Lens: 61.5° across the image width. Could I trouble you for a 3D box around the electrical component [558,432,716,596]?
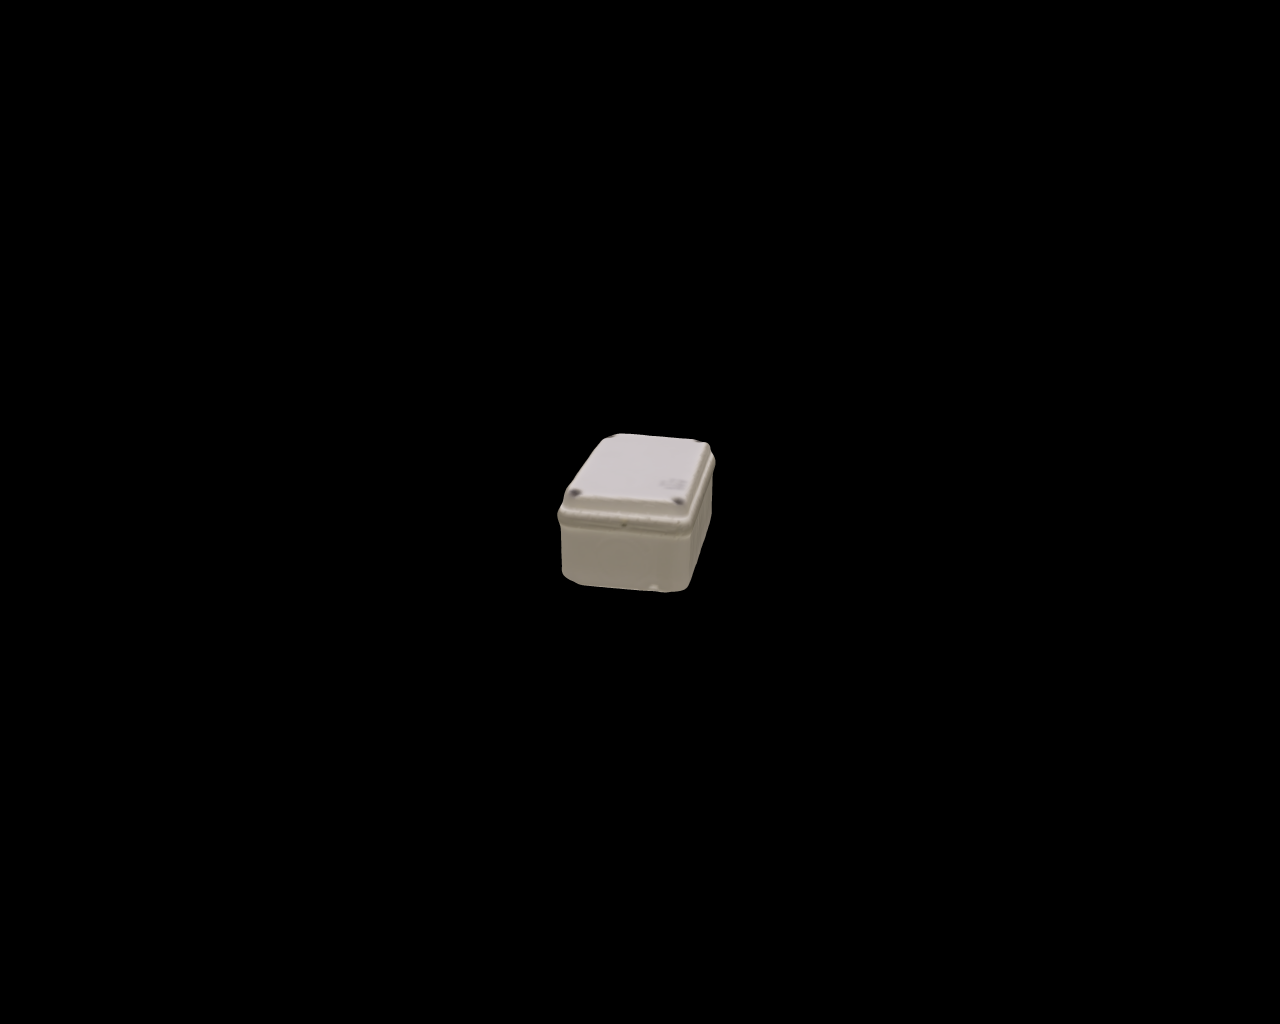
[{"bbox_3d":[0.001,-0.003,0.650,0.078,0.057,0.113,5,25,10],"label":"electrical component"}]
